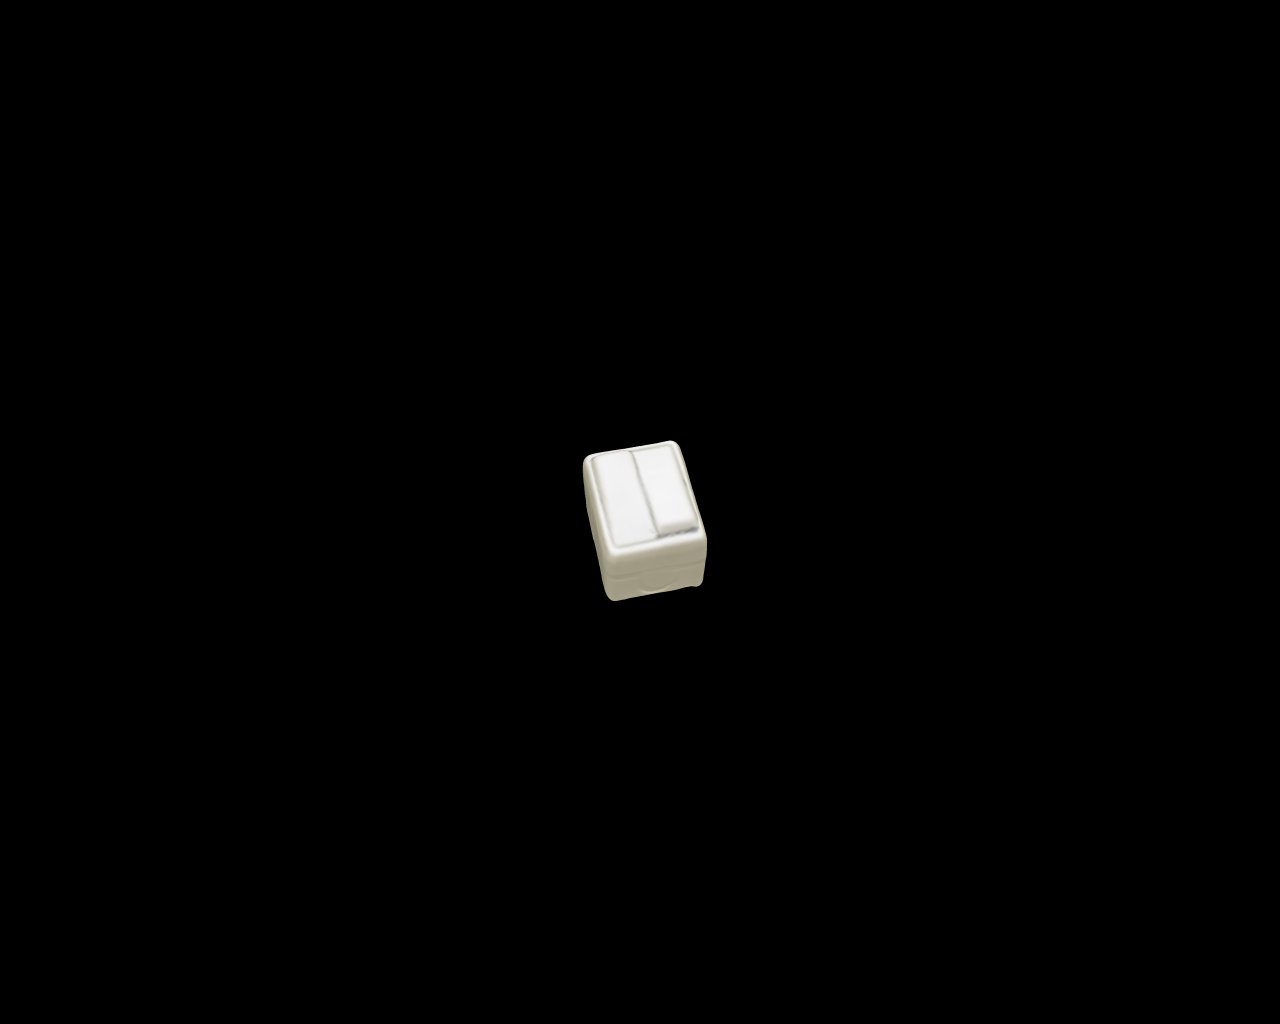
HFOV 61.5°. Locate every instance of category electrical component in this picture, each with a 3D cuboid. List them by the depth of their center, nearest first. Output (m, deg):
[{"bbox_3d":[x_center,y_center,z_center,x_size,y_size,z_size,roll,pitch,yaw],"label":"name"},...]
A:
[{"bbox_3d":[0.001,-0.003,0.650,0.062,0.096,0.061,-9,-36,-7],"label":"electrical component"}]
